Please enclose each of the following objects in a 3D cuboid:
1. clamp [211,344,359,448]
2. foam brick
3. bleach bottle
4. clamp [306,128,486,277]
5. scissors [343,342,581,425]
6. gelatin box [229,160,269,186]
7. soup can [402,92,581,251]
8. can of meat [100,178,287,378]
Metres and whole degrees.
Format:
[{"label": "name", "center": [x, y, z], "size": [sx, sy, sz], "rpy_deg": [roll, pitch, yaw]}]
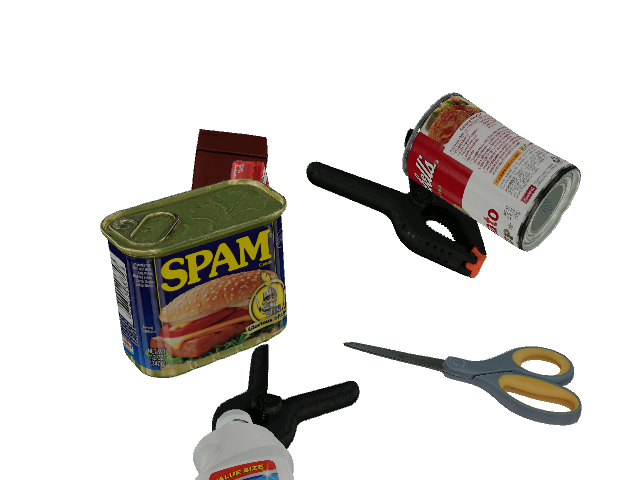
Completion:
[{"label": "clamp", "center": [-0.056, 0.159, 1.031], "size": [0.120, 0.039, 0.171], "rpy_deg": [21, 33, 34]}, {"label": "foam brick", "center": [-0.099, -0.085, 1.169], "size": [0.078, 0.051, 0.053], "rpy_deg": [7, 29, -5]}, {"label": "bleach bottle", "center": [-0.062, 0.210, 0.759], "size": [0.102, 0.068, 0.251], "rpy_deg": [-6, 30, -5]}, {"label": "clamp", "center": [0.094, -0.037, 1.153], "size": [0.164, 0.036, 0.210], "rpy_deg": [-16, 53, -30]}, {"label": "scissors", "center": [0.129, 0.102, 0.912], "size": [0.202, 0.016, 0.096], "rpy_deg": [21, 35, 21]}, {"label": "gelatin box", "center": [-0.060, -0.011, 0.895], "size": [0.030, 0.073, 0.089], "rpy_deg": [0, -41, 8]}, {"label": "soup can", "center": [0.116, -0.047, 0.727], "size": [0.102, 0.068, 0.068], "rpy_deg": [36, 17, 25]}, {"label": "can of meat", "center": [-0.068, 0.021, 0.611], "size": [0.101, 0.084, 0.058], "rpy_deg": [-18, 31, -28]}]
